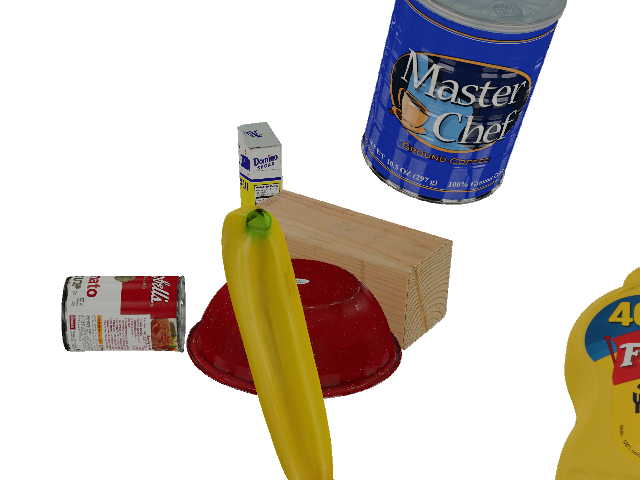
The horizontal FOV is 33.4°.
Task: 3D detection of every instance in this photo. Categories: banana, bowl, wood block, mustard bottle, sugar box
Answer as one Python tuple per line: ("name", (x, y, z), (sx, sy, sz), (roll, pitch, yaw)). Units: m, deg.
("banana", (-0.025, 0.056, 0.579), (0.037, 0.198, 0.069), (-11, 30, 3))
("bowl", (-0.018, 0.055, 0.789), (0.162, 0.055, 0.162), (3, 21, -1))
("wood block", (0.021, 0.026, 1.098), (0.206, 0.091, 0.090), (18, 31, 30))
("mustard bottle", (0.172, 0.075, 0.541), (0.096, 0.058, 0.191), (6, 41, 12))
("sugar box", (-0.074, -0.049, 1.323), (0.048, 0.176, 0.093), (-9, 25, -11))

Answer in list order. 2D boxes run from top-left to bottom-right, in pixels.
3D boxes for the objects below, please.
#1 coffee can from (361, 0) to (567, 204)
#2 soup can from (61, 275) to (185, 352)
("coffee can", (0.089, -0.109, 0.695), (0.102, 0.140, 0.103), (7, 42, -6))
("soup can", (-0.172, 0.065, 0.940), (0.102, 0.068, 0.068), (0, 0, -3))
